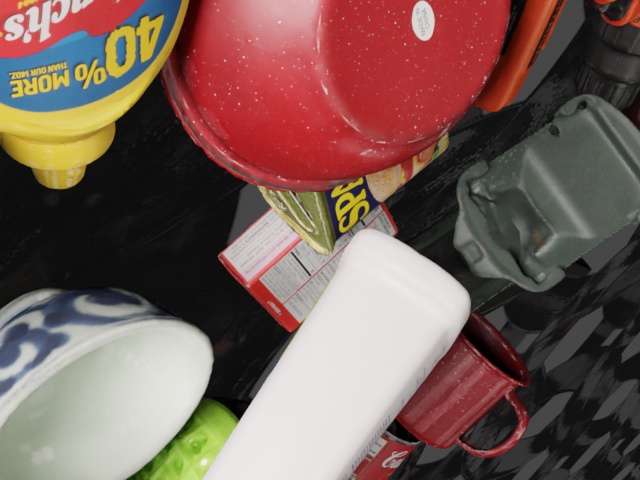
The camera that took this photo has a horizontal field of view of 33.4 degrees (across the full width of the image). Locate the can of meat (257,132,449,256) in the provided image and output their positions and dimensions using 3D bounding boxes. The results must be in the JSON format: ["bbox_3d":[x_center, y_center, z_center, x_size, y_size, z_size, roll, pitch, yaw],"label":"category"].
[{"bbox_3d":[0.012,-0.053,0.501,0.084,0.057,0.102,-40,152,-14],"label":"can of meat"}]

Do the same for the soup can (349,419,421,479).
[{"bbox_3d":[0.018,0.162,0.791,0.102,0.069,0.068,-52,152,15],"label":"soup can"}]

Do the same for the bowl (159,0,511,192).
[{"bbox_3d":[0.020,-0.087,0.402,0.161,0.055,0.162,-16,119,-32],"label":"bowl"}]

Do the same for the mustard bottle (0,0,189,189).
[{"bbox_3d":[-0.083,-0.088,0.321,0.096,0.058,0.192,-28,149,-31],"label":"mustard bottle"}]

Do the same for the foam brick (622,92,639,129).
[{"bbox_3d":[0.255,-0.111,0.755,0.051,0.053,0.078,-20,143,-39],"label":"foam brick"}]

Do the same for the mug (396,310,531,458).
[{"bbox_3d":[0.101,0.107,0.782,0.082,0.117,0.093,-47,160,16],"label":"mug"}]

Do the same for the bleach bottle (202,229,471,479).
[{"bbox_3d":[-0.026,0.118,0.498,0.250,0.068,0.102,-53,169,-17],"label":"bleach bottle"}]

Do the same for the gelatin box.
[{"bbox_3d":[-0.004,0.001,0.582,0.089,0.030,0.073,-43,151,-4],"label":"gelatin box"}]

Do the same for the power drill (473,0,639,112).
[{"bbox_3d":[0.144,-0.129,0.577,0.187,0.057,0.185,-25,143,-38],"label":"power drill"}]

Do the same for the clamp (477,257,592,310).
[{"bbox_3d":[0.165,0.007,0.810,0.209,0.036,0.165,-27,149,-26],"label":"clamp"}]
